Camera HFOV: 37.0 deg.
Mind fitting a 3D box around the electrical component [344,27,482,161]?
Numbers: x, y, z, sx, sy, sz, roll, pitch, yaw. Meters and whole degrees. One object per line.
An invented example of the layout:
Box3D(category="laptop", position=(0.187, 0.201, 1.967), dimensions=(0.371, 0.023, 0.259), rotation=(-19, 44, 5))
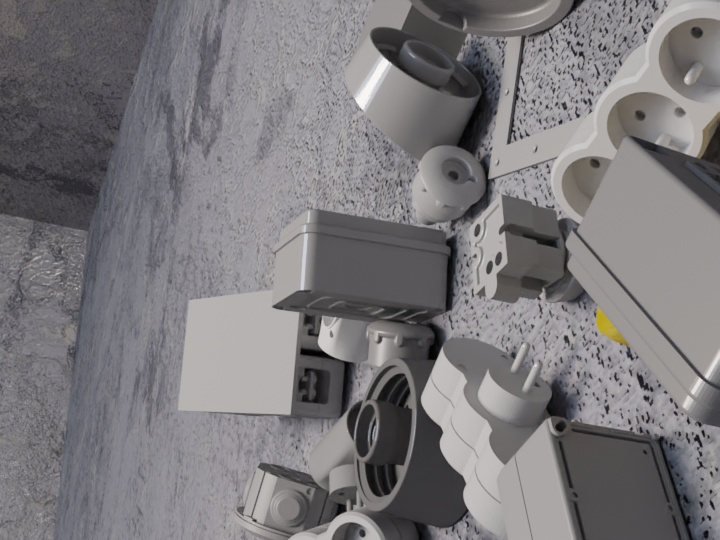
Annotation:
Box3D(category="electrical component", position=(0.036, -0.126, 0.766), dimensions=(0.064, 0.099, 0.099), rotation=(-59, 26, 29))

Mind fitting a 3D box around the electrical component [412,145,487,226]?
Box3D(category="electrical component", position=(0.056, -0.053, 0.744), dimensions=(0.062, 0.048, 0.048), rotation=(122, 153, -59))

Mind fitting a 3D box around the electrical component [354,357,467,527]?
Box3D(category="electrical component", position=(0.031, 0.108, 0.693), dimensions=(0.108, 0.060, 0.108), rotation=(-168, 90, -71))

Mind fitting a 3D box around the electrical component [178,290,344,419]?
Box3D(category="electrical component", position=(-0.087, 0.078, 0.967), dimensions=(0.186, 0.060, 0.105), rotation=(-7, 75, 51))

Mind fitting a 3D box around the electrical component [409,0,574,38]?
Box3D(category="electrical component", position=(0.083, -0.199, 0.666), dimensions=(0.108, 0.108, 0.060), rotation=(148, 136, -64))

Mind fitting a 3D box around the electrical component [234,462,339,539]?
Box3D(category="electrical component", position=(-0.057, 0.190, 0.863), dimensions=(0.080, 0.080, 0.051), rotation=(8, 80, 70))

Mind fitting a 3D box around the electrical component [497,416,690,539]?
Box3D(category="electrical component", position=(0.103, 0.114, 0.488), dimensions=(0.096, 0.062, 0.061), rotation=(-97, 27, -42))

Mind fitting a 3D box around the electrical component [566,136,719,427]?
Box3D(category="electrical component", position=(0.143, 0.009, 0.369), dimensions=(0.108, 0.109, 0.056), rotation=(-114, 43, -59))

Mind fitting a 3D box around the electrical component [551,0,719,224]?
Box3D(category="electrical component", position=(0.146, -0.083, 0.501), dimensions=(0.073, 0.052, 0.138), rotation=(-51, -6, -41))

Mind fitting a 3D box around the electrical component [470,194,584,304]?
Box3D(category="electrical component", position=(0.095, -0.009, 0.591), dimensions=(0.048, 0.055, 0.066), rotation=(129, 147, -52))

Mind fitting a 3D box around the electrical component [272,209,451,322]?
Box3D(category="electrical component", position=(0.000, 0.000, 0.763), dimensions=(0.078, 0.113, 0.057), rotation=(150, 126, -65))

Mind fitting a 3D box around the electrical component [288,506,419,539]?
Box3D(category="electrical component", position=(-0.014, 0.202, 0.750), dimensions=(0.138, 0.074, 0.052), rotation=(-32, 73, 32))

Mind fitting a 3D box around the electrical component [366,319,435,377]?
Box3D(category="electrical component", position=(0.026, 0.067, 0.757), dimensions=(0.048, 0.048, 0.062), rotation=(-165, 80, -70))

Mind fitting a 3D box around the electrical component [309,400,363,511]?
Box3D(category="electrical component", position=(-0.004, 0.147, 0.791), dimensions=(0.077, 0.044, 0.079), rotation=(126, 149, -50))

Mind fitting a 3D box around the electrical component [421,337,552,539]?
Box3D(category="electrical component", position=(0.080, 0.075, 0.587), dimensions=(0.138, 0.052, 0.073), rotation=(-113, 39, -58))

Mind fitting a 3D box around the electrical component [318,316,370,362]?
Box3D(category="electrical component", position=(-0.006, 0.023, 0.870), dimensions=(0.079, 0.044, 0.077), rotation=(-121, 46, -63))
